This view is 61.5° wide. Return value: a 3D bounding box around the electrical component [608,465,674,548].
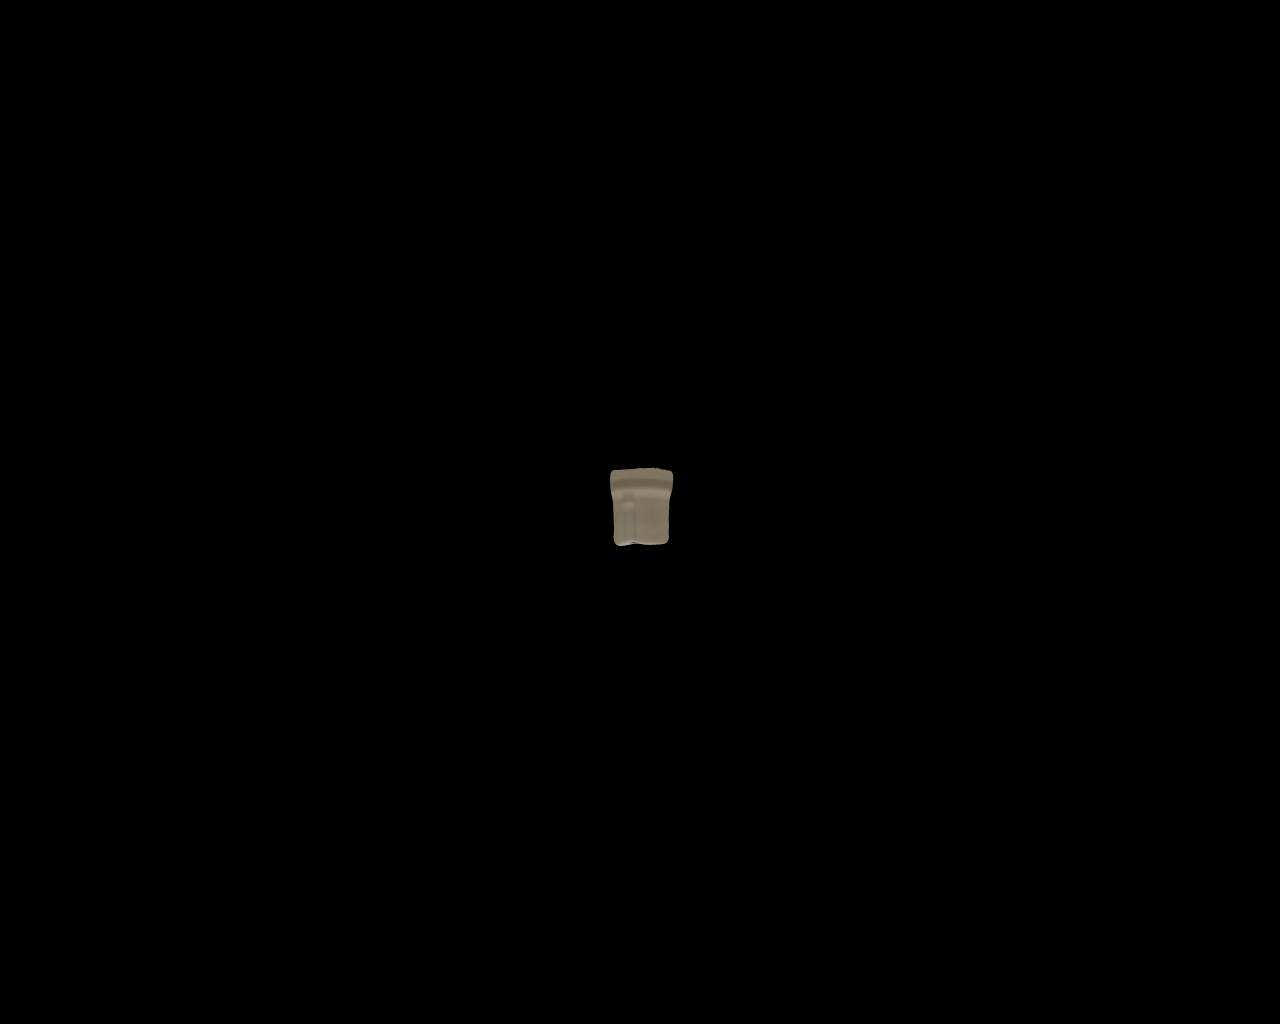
[{"bbox_3d":[0.001,-0.003,0.650,0.040,0.046,0.040,0,-7,0],"label":"electrical component"}]
